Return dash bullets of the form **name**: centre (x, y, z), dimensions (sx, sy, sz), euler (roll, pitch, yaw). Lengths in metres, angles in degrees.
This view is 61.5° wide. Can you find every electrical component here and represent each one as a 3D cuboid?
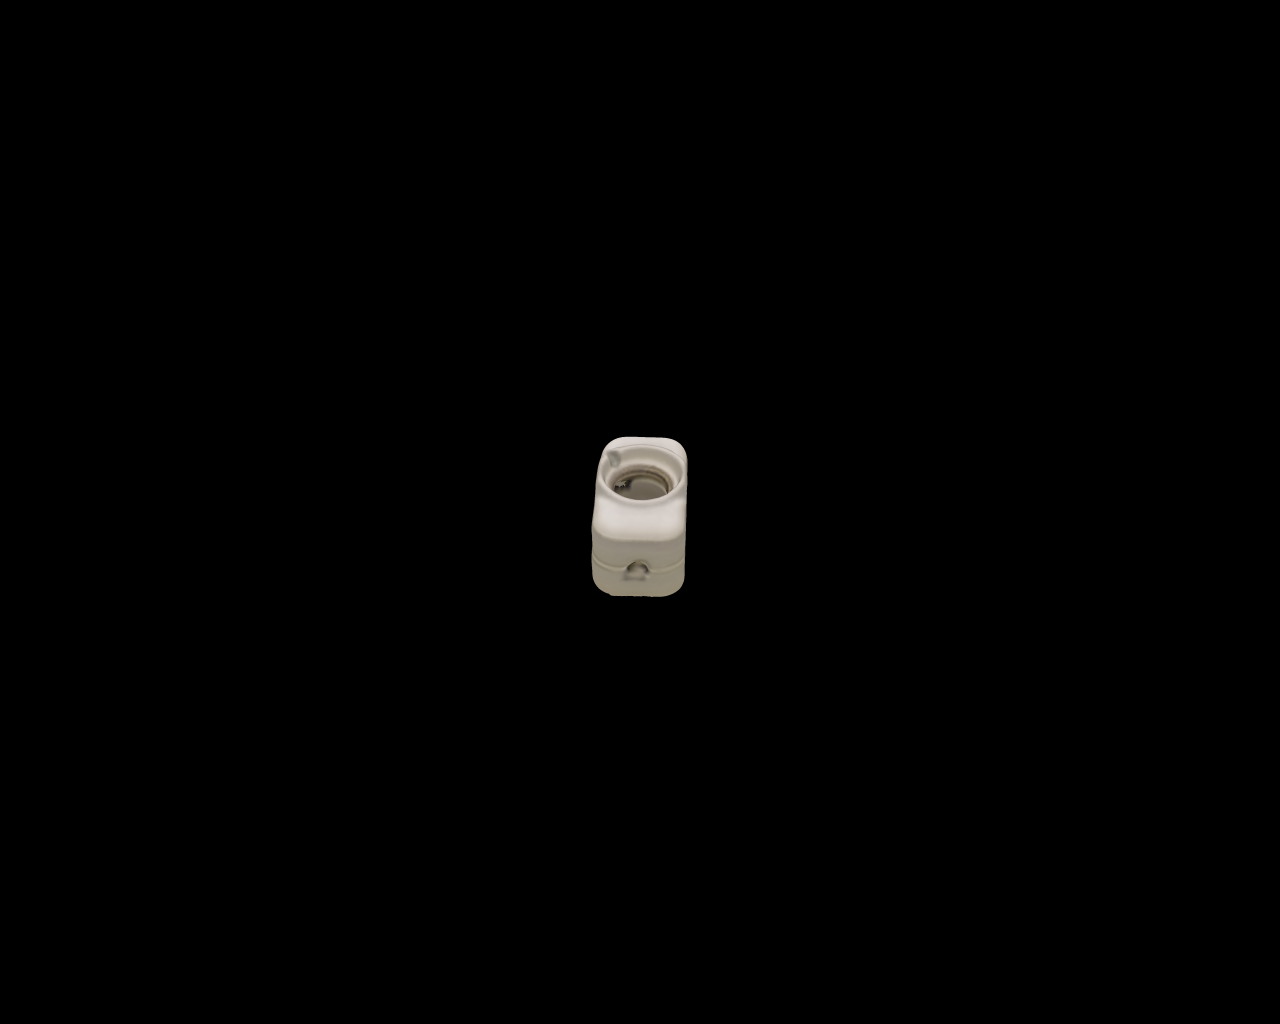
- **electrical component**: centre (0.001, -0.003, 0.650), dimensions (0.054, 0.059, 0.095), euler (2, 40, 2)
